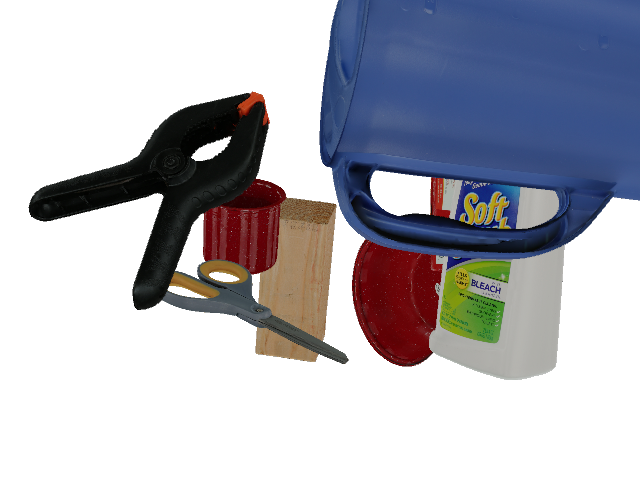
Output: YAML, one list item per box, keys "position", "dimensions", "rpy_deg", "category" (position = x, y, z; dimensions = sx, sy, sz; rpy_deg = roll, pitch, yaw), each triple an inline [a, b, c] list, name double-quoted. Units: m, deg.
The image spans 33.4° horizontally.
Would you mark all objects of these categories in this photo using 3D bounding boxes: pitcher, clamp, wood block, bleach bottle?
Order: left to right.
- position: [-0.107, -0.042, 0.711]
  dimensions: [0.120, 0.171, 0.039]
  rpy_deg: [31, -28, 17]
  category: "clamp"
- position: [-0.035, 0.053, 1.493]
  dimensions: [0.090, 0.206, 0.090]
  rpy_deg: [7, 22, 6]
  category: "wood block"
- position: [0.137, -0.029, 0.801]
  dimensions: [0.067, 0.251, 0.103]
  rpy_deg: [-8, 15, -36]
  category: "bleach bottle"
- position: [0.123, -0.078, 0.598]
  dimensions: [0.242, 0.149, 0.145]
  rpy_deg: [9, 35, -8]
  category: "pitcher"

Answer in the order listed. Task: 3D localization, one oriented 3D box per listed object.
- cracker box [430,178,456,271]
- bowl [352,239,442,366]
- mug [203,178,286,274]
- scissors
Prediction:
- position: [0.151, -0.088, 0.992]
  dimensions: [0.072, 0.164, 0.213]
  rpy_deg: [5, 27, 13]
  category: "cracker box"
- position: [0.109, 0.058, 1.185]
  dimensions: [0.055, 0.162, 0.161]
  rpy_deg: [-12, -9, 44]
  category: "bowl"
- position: [-0.084, -0.019, 1.168]
  dimensions: [0.093, 0.081, 0.117]
  rpy_deg: [7, 25, 7]
  category: "mug"
- position: [-0.049, 0.054, 0.903]
  dimensions: [0.202, 0.016, 0.096]
  rpy_deg: [16, 26, 22]
  category: "scissors"
